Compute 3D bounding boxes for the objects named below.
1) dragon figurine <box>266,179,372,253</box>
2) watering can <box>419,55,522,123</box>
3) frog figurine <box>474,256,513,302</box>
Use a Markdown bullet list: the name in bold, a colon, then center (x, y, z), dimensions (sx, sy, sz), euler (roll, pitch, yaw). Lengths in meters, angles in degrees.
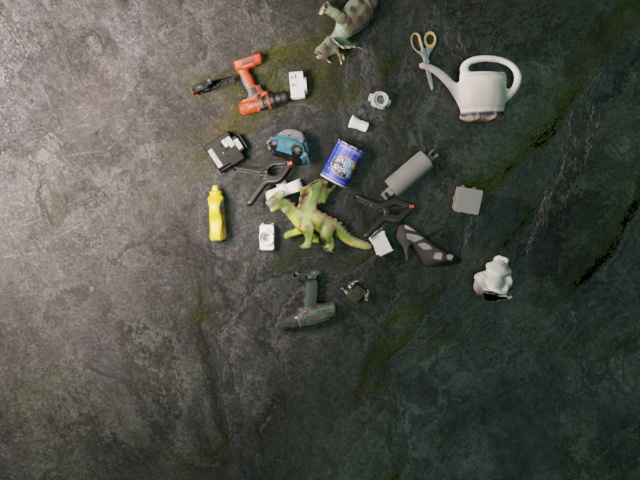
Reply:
- **dragon figurine**: center (0.006, -0.091, 1.812), dimensions (0.410, 0.123, 0.240), euler (4, 103, -17)
- **watering can**: center (0.510, -0.510, 1.750), dimensions (0.348, 0.105, 0.222), euler (-2, 99, 0)
- **frog figurine**: center (0.627, 0.137, 1.865), dimensions (0.137, 0.120, 0.163), euler (4, 64, 8)
